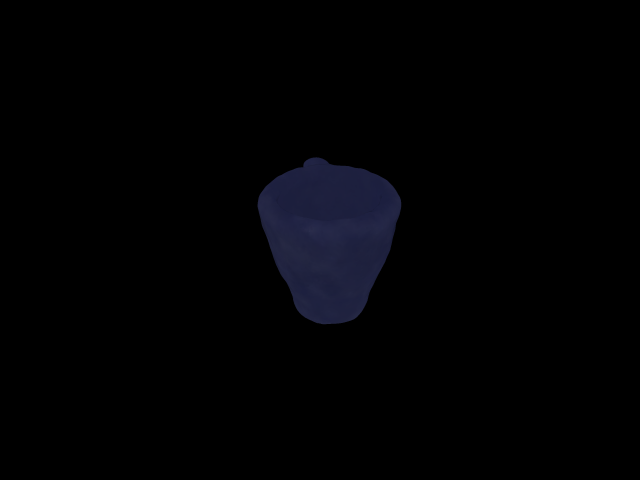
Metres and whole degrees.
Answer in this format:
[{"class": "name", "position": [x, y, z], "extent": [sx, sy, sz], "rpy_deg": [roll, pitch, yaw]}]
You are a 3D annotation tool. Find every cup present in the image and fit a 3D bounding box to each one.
[{"class": "cup", "position": [0.004, 0.001, 0.400], "extent": [0.092, 0.095, 0.117], "rpy_deg": [-6, 32, -9]}]
